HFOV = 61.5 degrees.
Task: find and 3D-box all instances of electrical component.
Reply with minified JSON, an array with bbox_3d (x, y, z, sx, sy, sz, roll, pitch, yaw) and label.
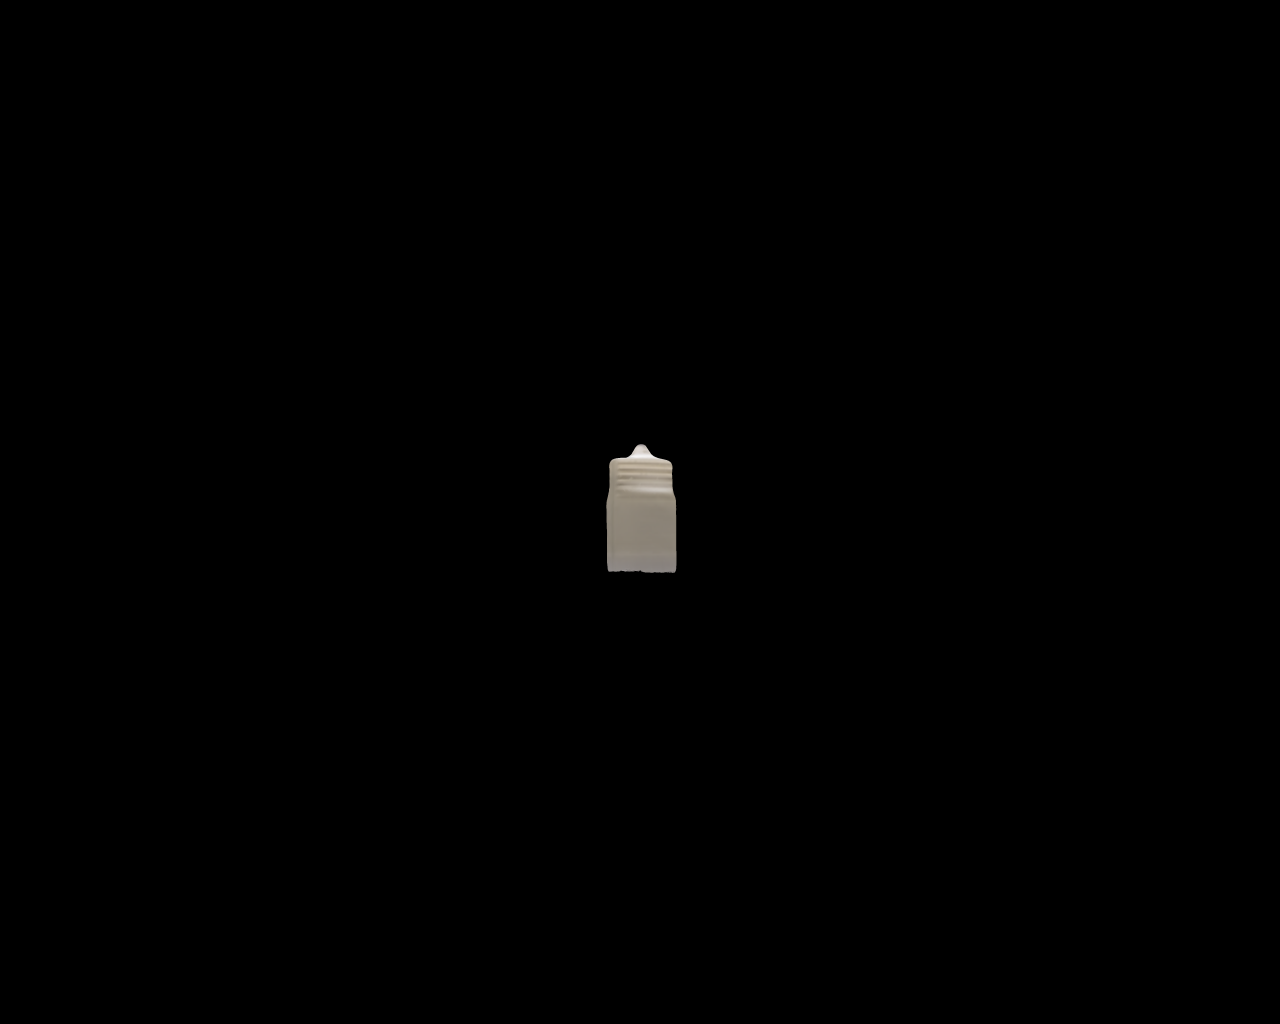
[{"bbox_3d":[0.001,-0.003,0.650,0.043,0.081,0.043,0,-2,0],"label":"electrical component"}]
